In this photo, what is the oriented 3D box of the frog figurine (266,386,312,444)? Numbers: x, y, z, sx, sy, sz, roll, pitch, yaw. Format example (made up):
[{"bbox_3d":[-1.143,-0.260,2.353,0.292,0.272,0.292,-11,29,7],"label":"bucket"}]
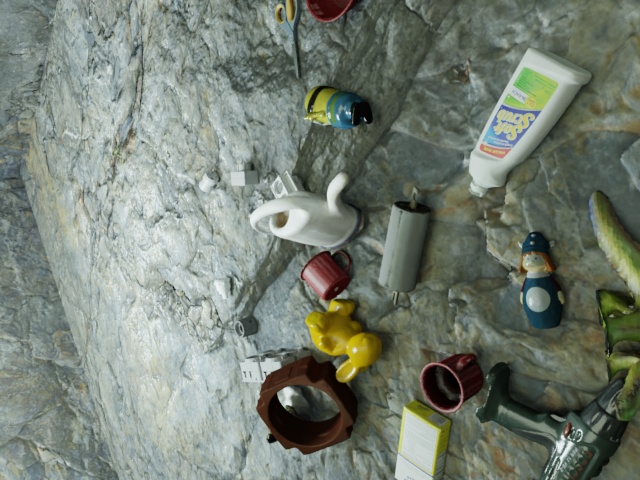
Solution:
[{"bbox_3d":[-0.086,0.443,1.361,0.122,0.135,0.162,6,19,-9],"label":"frog figurine"}]

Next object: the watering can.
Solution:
[{"bbox_3d":[0.003,-0.054,1.083,0.223,0.105,0.344,13,-21,-38],"label":"watering can"}]

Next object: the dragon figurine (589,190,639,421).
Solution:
[{"bbox_3d":[0.500,0.118,0.675,0.242,0.414,0.121,-6,-13,29],"label":"dragon figurine"}]
